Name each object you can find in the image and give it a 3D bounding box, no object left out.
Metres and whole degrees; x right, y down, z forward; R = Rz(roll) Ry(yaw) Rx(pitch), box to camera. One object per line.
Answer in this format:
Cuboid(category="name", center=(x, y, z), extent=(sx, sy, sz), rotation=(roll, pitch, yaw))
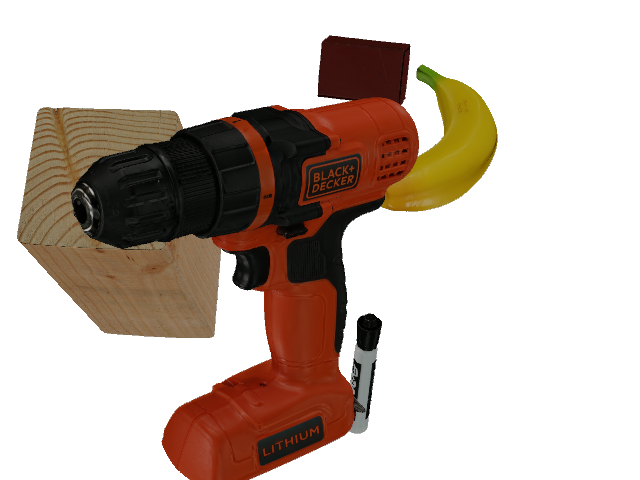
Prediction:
Cuboid(category="marker", center=(0.033, 0.104, 0.829), extent=(0.020, 0.121, 0.020), rotation=(3, 39, -3))
Cuboid(category="power drill", center=(-0.035, 0.027, 0.519), extent=(0.184, 0.188, 0.057), rotation=(-16, 35, -36))
Cuboid(category="banana", center=(0.086, -0.065, 0.734), extent=(0.069, 0.037, 0.197), rotation=(10, 32, 8))
Cuboid(category="foam brick", center=(0.040, -0.155, 0.975), extent=(0.078, 0.051, 0.053), rotation=(8, 18, 9))
Cuboid(category="wood block", center=(-0.126, -0.003, 0.727), extent=(0.090, 0.091, 0.206), rotation=(2, -19, 4))
